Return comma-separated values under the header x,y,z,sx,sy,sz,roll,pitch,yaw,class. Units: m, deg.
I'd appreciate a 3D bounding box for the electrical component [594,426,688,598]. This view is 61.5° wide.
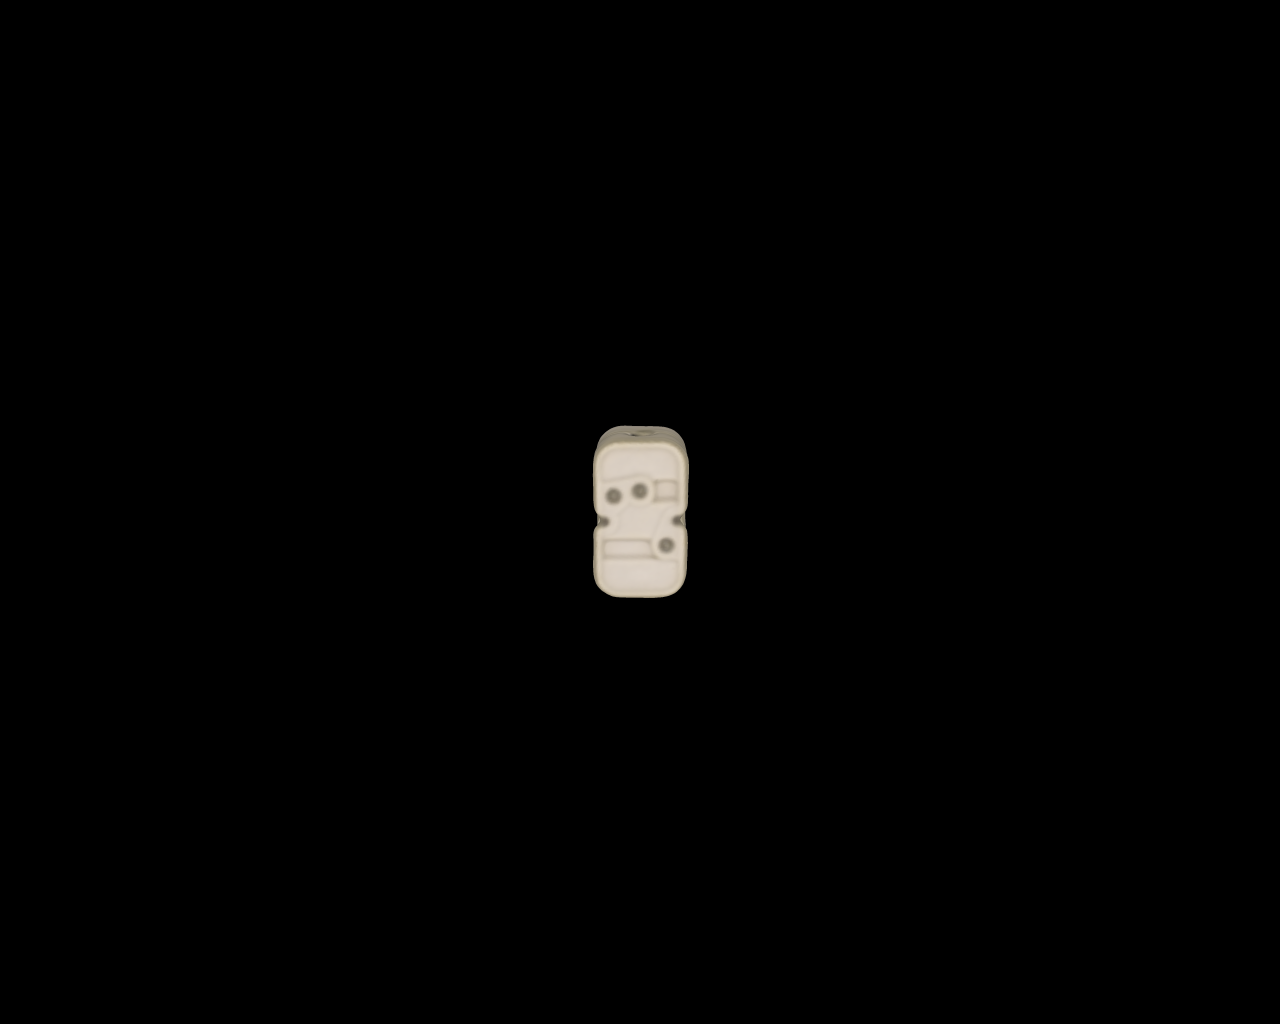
x,y,z,sx,sy,sz,roll,pitch,yaw,class
0.001,-0.003,0.650,0.054,0.095,0.059,0,16,0,electrical component
